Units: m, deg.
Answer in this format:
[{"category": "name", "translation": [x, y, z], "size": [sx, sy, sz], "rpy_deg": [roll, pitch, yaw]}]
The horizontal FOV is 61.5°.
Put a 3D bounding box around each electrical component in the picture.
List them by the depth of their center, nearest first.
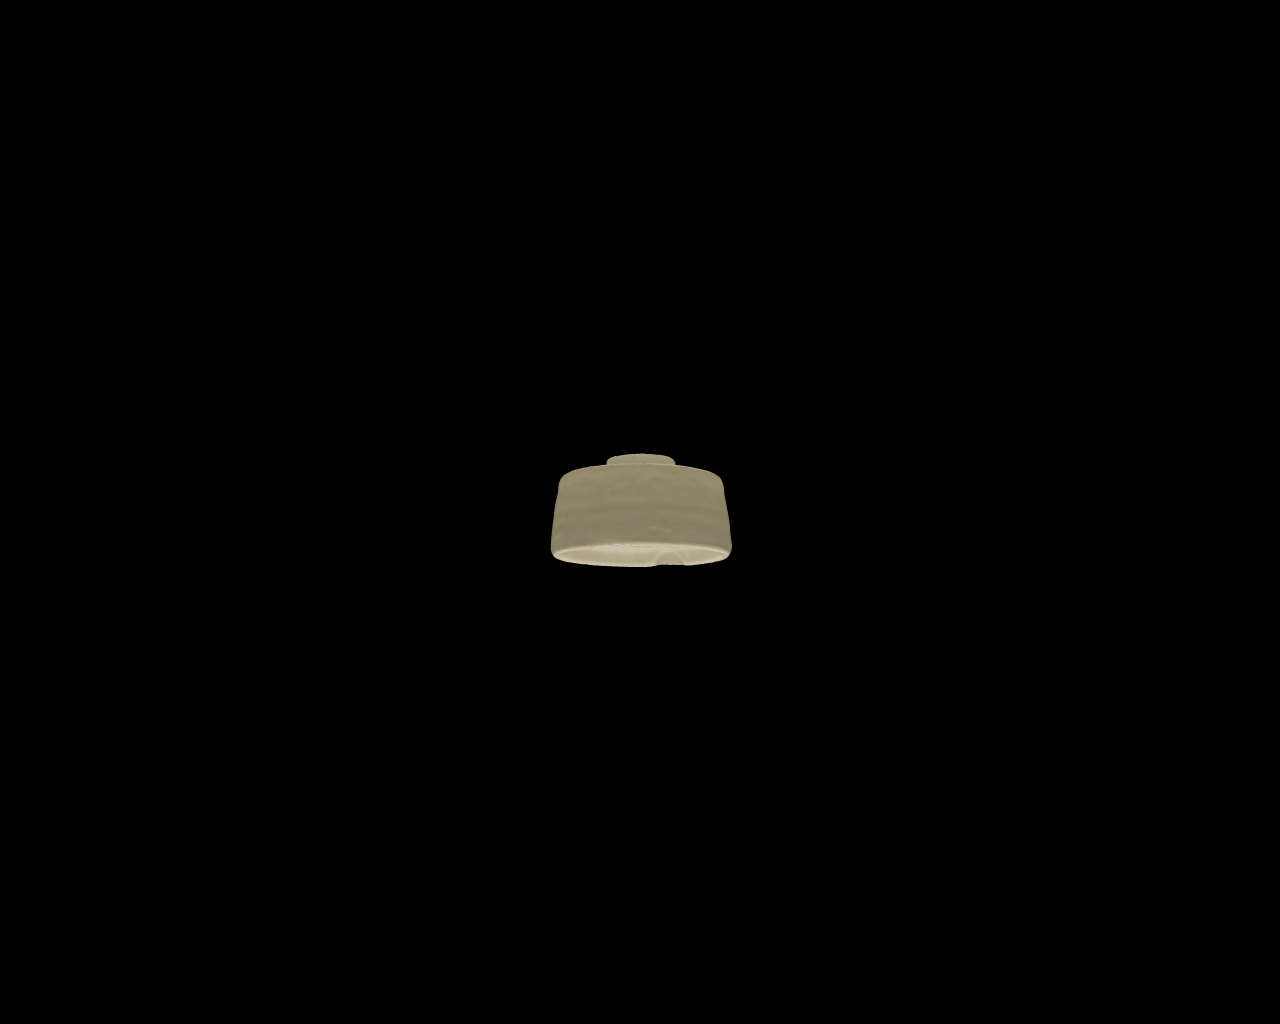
[{"category": "electrical component", "translation": [0.001, -0.003, 0.650], "size": [0.108, 0.060, 0.108], "rpy_deg": [0, -10, 0]}]
